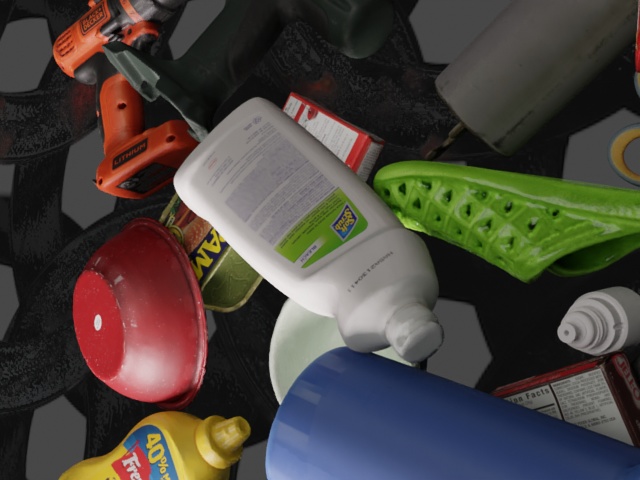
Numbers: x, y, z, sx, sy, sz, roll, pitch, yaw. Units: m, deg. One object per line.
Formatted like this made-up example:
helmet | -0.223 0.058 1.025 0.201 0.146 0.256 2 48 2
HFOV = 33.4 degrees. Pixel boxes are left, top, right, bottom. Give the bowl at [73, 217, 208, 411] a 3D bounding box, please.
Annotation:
bowl | -0.155 0.064 0.860 0.162 0.055 0.162 16 110 51

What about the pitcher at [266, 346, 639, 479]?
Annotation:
pitcher | 0.091 0.158 0.605 0.243 0.144 0.149 20 84 34

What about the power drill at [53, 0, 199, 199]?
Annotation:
power drill | -0.150 -0.144 0.929 0.185 0.057 0.188 -29 64 32

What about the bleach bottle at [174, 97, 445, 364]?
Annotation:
bleach bottle | -0.005 0.001 0.695 0.102 0.068 0.251 -46 43 4

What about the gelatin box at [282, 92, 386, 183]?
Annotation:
gelatin box | -0.002 -0.064 0.826 0.089 0.030 0.073 34 103 35

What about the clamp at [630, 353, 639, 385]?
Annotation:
clamp | 0.249 0.070 0.619 0.172 0.039 0.120 -6 80 34

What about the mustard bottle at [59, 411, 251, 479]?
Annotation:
mustard bottle | -0.128 0.192 0.854 0.192 0.058 0.096 -36 62 25

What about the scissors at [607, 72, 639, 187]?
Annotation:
scissors | 0.256 -0.036 0.648 0.096 0.016 0.202 -50 58 20

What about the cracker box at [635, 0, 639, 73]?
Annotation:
cracker box | 0.286 -0.173 0.574 0.214 0.072 0.164 5 85 14

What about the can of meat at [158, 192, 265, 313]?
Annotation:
can of meat | -0.078 -0.008 0.855 0.084 0.057 0.102 46 109 34

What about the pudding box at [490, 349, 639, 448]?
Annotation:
pudding box | 0.161 0.133 0.649 0.090 0.039 0.113 -25 84 38
